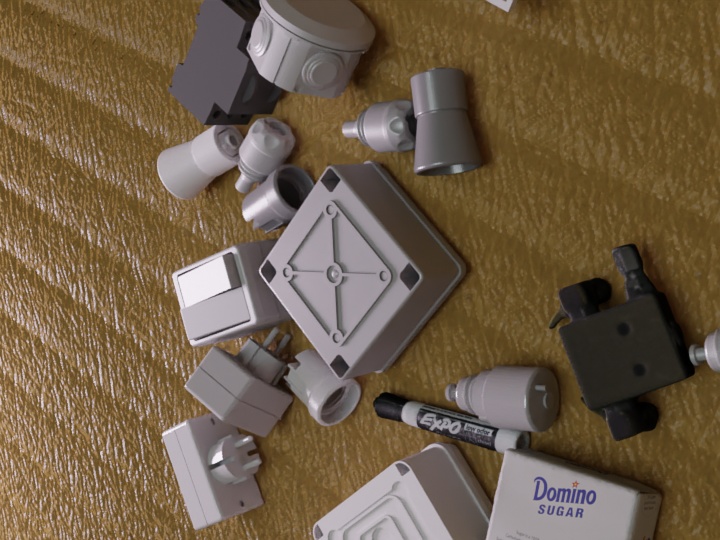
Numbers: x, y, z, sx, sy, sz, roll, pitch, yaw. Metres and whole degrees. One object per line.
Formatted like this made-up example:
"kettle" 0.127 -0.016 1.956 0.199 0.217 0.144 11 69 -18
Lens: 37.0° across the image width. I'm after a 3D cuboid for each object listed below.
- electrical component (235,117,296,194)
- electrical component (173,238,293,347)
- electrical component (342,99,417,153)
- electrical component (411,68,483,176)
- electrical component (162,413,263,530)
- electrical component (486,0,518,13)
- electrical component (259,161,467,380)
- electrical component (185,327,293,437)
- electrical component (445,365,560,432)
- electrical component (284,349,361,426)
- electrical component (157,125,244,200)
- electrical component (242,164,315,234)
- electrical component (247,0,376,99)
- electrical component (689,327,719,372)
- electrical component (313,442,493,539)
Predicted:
"electrical component" -0.075 -0.082 0.801 0.035 0.035 0.061 52 127 22
"electrical component" -0.099 0.020 0.818 0.096 0.061 0.061 -20 83 40
"electrical component" 0.014 -0.096 0.724 0.061 0.035 0.035 3 98 42
"electrical component" 0.053 -0.096 0.688 0.044 0.044 0.065 -10 85 41
"electrical component" -0.106 0.152 0.852 0.076 0.047 0.083 -29 77 39
"electrical component" 0.074 -0.188 0.640 0.081 0.064 0.042 38 119 29
"electrical component" 0.000 0.000 0.735 0.108 0.056 0.108 51 124 23
"electrical component" -0.080 0.077 0.813 0.047 0.066 0.076 35 88 32
"electrical component" 0.089 0.080 0.682 0.078 0.040 0.040 -1 96 40
"electrical component" -0.028 0.084 0.784 0.046 0.040 0.040 39 120 36
"electrical component" -0.120 -0.087 0.835 0.065 0.044 0.044 -25 80 35
"electrical component" -0.060 -0.051 0.790 0.046 0.040 0.040 -29 78 44
"electrical component" -0.034 -0.157 0.727 0.080 0.080 0.051 46 128 26
"electrical component" 0.214 0.040 0.571 0.078 0.040 0.040 -14 87 41
"electrical component" 0.032 0.177 0.733 0.113 0.057 0.078 -44 68 35
